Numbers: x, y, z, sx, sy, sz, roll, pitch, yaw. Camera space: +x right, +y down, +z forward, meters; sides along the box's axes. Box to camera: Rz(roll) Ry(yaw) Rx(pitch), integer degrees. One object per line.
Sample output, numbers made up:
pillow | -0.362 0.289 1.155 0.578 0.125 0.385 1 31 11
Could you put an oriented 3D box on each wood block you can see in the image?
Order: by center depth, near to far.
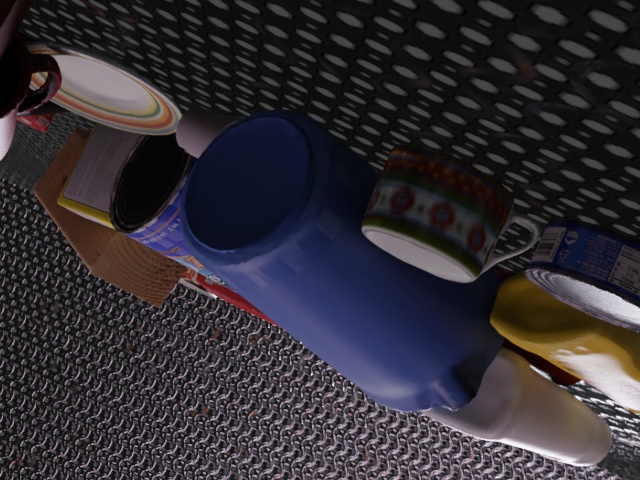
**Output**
wood block | -0.207 -0.028 1.089 0.090 0.091 0.206 33 -175 -38

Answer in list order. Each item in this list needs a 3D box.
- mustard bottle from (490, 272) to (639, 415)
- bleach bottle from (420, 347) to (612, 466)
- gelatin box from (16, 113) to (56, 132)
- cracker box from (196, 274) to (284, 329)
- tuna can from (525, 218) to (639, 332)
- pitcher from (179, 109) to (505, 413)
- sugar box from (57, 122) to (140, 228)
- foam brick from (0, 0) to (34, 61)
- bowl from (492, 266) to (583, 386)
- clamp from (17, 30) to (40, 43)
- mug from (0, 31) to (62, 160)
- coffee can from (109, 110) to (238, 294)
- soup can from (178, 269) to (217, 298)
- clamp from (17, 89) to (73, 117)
mustard bottle | 0.212 0.082 0.750 0.191 0.058 0.096 30 162 -36
bleach bottle | 0.176 0.143 0.862 0.103 0.068 0.250 17 172 43
gelatin box | -0.316 -0.144 1.059 0.089 0.030 0.073 24 173 11
cracker box | -0.009 0.050 1.088 0.164 0.072 0.213 24 -177 17
tuna can | 0.160 0.021 0.594 0.086 0.034 0.086 25 173 3
pitcher | 0.014 0.010 0.713 0.149 0.145 0.242 5 158 36
sugar box | -0.155 -0.049 0.940 0.177 0.093 0.048 19 171 44
foam brick | -0.202 -0.128 0.608 0.051 0.078 0.053 28 171 -9
bowl | 0.169 0.074 0.864 0.162 0.055 0.162 25 173 3
clamp | -0.268 -0.156 0.780 0.171 0.039 0.120 19 179 4
mug | -0.222 -0.093 0.679 0.093 0.117 0.082 64 152 15
coffee can | -0.076 -0.022 0.825 0.140 0.103 0.103 31 171 -35
soup can | -0.119 0.003 1.151 0.068 0.102 0.068 25 172 4
clamp | -0.272 -0.104 0.799 0.164 0.036 0.210 15 -155 -7
